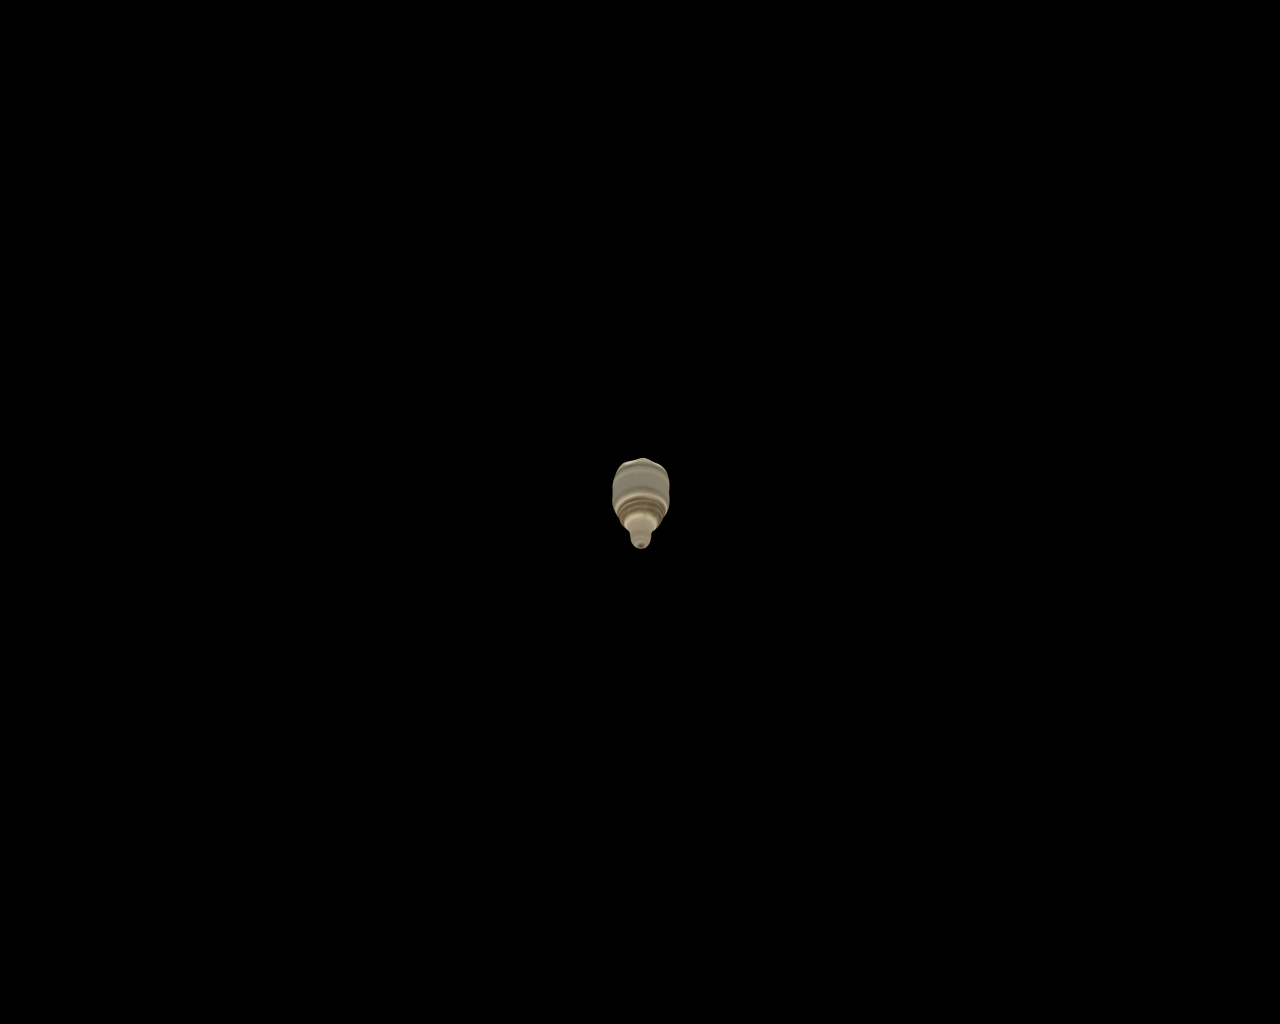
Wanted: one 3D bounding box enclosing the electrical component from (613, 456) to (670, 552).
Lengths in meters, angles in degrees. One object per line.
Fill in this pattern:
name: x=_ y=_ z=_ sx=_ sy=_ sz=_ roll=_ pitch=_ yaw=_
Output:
electrical component: x=0.001 y=-0.003 z=0.650 sx=0.035 sy=0.061 sz=0.035 roll=0 pitch=-42 yaw=0
